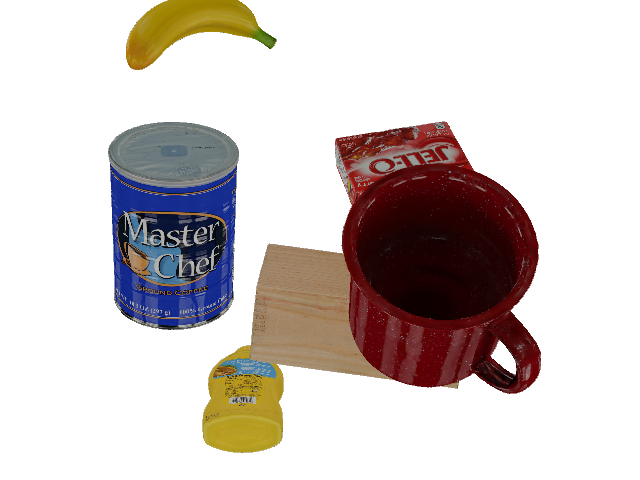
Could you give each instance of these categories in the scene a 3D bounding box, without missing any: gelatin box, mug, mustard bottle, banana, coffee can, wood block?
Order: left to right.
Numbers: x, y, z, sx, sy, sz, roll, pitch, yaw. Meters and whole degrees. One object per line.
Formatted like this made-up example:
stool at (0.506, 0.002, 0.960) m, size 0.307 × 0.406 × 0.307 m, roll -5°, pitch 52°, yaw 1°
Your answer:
coffee can at (-0.120, -0.013, 0.878) m, size 0.103 × 0.140 × 0.103 m, roll 3°, pitch 31°, yaw -2°
banana at (-0.122, -0.204, 1.015) m, size 0.070 × 0.037 × 0.197 m, roll 45°, pitch 39°, yaw 19°
mustard bottle at (-0.095, 0.189, 1.348) m, size 0.096 × 0.058 × 0.191 m, roll -2°, pitch 26°, yaw 0°
wood block at (0.040, 0.074, 1.062) m, size 0.206 × 0.090 × 0.090 m, roll 8°, pitch 28°, yaw 1°
gelatin box at (0.061, -0.052, 0.773) m, size 0.089 × 0.030 × 0.073 m, roll -9°, pitch 38°, yaw -6°
mug at (0.064, 0.030, 0.533) m, size 0.093 × 0.117 × 0.081 m, roll -37°, pitch -25°, yaw -21°
